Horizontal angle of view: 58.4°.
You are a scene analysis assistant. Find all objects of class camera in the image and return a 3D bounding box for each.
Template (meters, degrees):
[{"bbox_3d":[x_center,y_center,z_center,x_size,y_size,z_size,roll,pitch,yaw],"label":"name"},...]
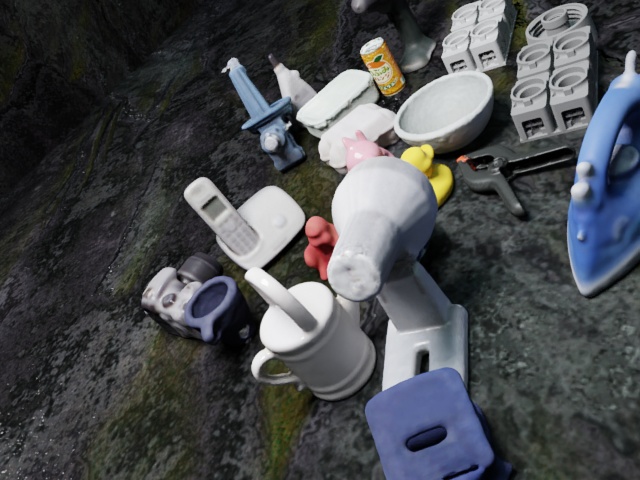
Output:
[{"bbox_3d":[-0.218,0.083,0.958,0.142,0.101,0.137,2,50,44],"label":"camera"}]

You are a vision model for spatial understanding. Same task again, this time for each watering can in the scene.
[{"bbox_3d":[-0.016,0.092,0.679,0.100,0.195,0.173,2,50,43],"label":"watering can"}]

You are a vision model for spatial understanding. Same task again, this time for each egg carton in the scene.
[{"bbox_3d":[0.071,-0.184,1.043,0.150,0.070,0.107,-40,34,-4],"label":"egg carton"}]

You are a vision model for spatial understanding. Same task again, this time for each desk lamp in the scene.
[{"bbox_3d":[0.084,0.041,0.631,0.117,0.214,0.203,-18,38,27],"label":"desk lamp"}]

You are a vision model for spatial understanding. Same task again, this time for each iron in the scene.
[{"bbox_3d":[0.320,-0.079,0.625,0.118,0.142,0.259,7,53,46],"label":"iron"}]

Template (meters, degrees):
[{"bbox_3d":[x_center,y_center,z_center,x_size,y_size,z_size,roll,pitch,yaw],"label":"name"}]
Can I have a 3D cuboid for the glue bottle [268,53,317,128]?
[{"bbox_3d":[-0.060,-0.331,1.244,0.078,0.174,0.037,-48,35,-15],"label":"glue bottle"}]

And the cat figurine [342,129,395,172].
[{"bbox_3d":[0.076,-0.134,0.934,0.067,0.118,0.127,-24,36,19],"label":"cat figurine"}]

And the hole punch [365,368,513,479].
[{"bbox_3d":[0.109,0.189,0.542,0.108,0.091,0.101,-28,35,14],"label":"hole punch"}]

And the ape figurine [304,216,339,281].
[{"bbox_3d":[0.008,0.003,0.856,0.077,0.092,0.076,-7,44,37],"label":"ape figurine"}]

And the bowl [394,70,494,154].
[{"bbox_3d":[0.208,-0.193,0.923,0.167,0.075,0.167,-24,36,19],"label":"bowl"}]

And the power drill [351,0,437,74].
[{"bbox_3d":[0.155,-0.451,1.160,0.075,0.209,0.230,-8,44,37],"label":"power drill"}]

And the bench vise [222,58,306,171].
[{"bbox_3d":[-0.107,-0.264,1.164,0.121,0.220,0.206,-39,34,-3],"label":"bench vise"}]

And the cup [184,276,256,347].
[{"bbox_3d":[-0.138,0.123,0.842,0.091,0.095,0.117,-27,35,14],"label":"cup"}]

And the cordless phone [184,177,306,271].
[{"bbox_3d":[-0.125,-0.051,0.957,0.148,0.186,0.093,-46,35,-13],"label":"cordless phone"}]

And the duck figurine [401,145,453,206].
[{"bbox_3d":[0.147,-0.095,0.852,0.077,0.086,0.105,6,53,46],"label":"duck figurine"}]
